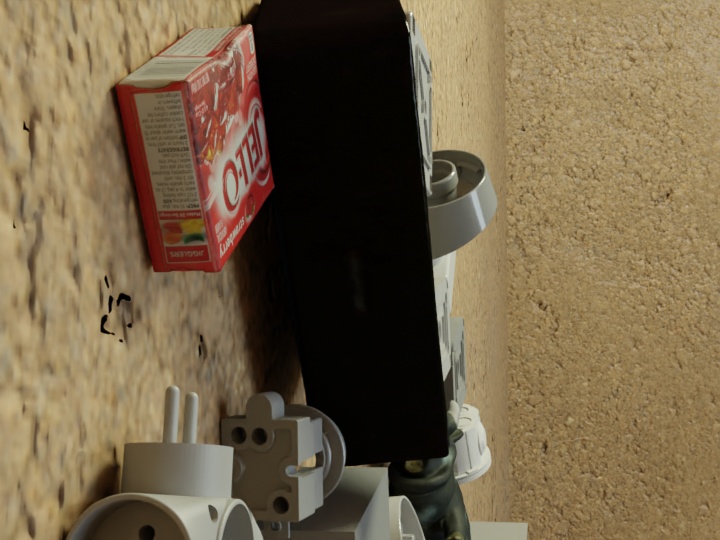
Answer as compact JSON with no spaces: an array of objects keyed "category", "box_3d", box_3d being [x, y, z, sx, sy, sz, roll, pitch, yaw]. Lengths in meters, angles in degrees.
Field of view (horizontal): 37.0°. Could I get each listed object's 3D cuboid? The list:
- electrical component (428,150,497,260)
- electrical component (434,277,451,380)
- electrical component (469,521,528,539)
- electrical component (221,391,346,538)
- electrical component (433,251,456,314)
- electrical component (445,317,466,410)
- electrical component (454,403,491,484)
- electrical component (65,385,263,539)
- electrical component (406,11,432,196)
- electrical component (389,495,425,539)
[{"category":"electrical component","box_3d":[0.065,-0.055,0.905,0.099,0.099,0.064,-77,156,-51]},{"category":"electrical component","box_3d":[0.034,0.049,0.823,0.113,0.057,0.078,-35,123,-77]},{"category":"electrical component","box_3d":[0.108,0.317,1.050,0.186,0.105,0.060,-55,143,-72]},{"category":"electrical component","box_3d":[-0.035,0.088,0.496,0.055,0.048,0.066,2,87,-71]},{"category":"electrical component","box_3d":[0.059,-0.014,0.980,0.075,0.047,0.083,78,15,-44]},{"category":"electrical component","box_3d":[0.060,0.088,0.947,0.113,0.057,0.078,-43,131,-75]},{"category":"electrical component","box_3d":[0.076,0.158,0.972,0.080,0.080,0.051,-61,143,-69]},{"category":"electrical component","box_3d":[-0.061,0.079,0.360,0.077,0.044,0.079,50,40,-73]},{"category":"electrical component","box_3d":[0.018,-0.113,0.758,0.109,0.056,0.108,36,53,-76]},{"category":"electrical component","box_3d":[0.022,0.202,0.723,0.099,0.064,0.099,-1,90,-79]}]
